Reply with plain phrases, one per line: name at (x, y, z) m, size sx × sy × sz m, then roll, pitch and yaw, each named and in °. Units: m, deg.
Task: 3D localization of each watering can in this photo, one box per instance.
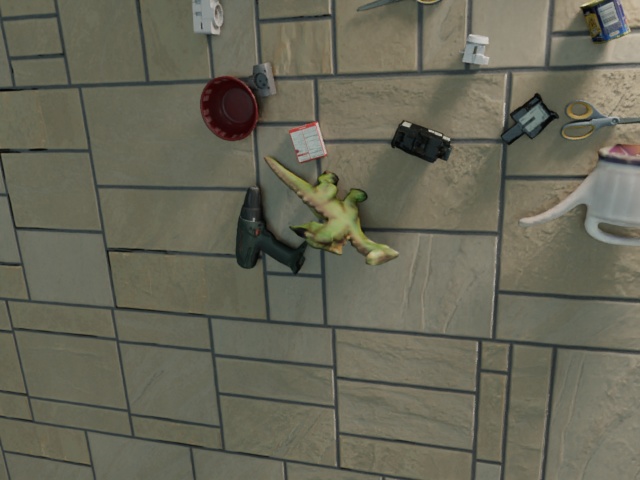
watering can at (0.628, -0.099, 1.125) m, size 0.348 × 0.105 × 0.221 m, roll 6°, pitch 107°, yaw 13°

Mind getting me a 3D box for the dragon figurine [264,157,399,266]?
dragon figurine at (0.004, -0.062, 1.232) m, size 0.411 × 0.247 × 0.120 m, roll 28°, pitch 118°, yaw 3°
